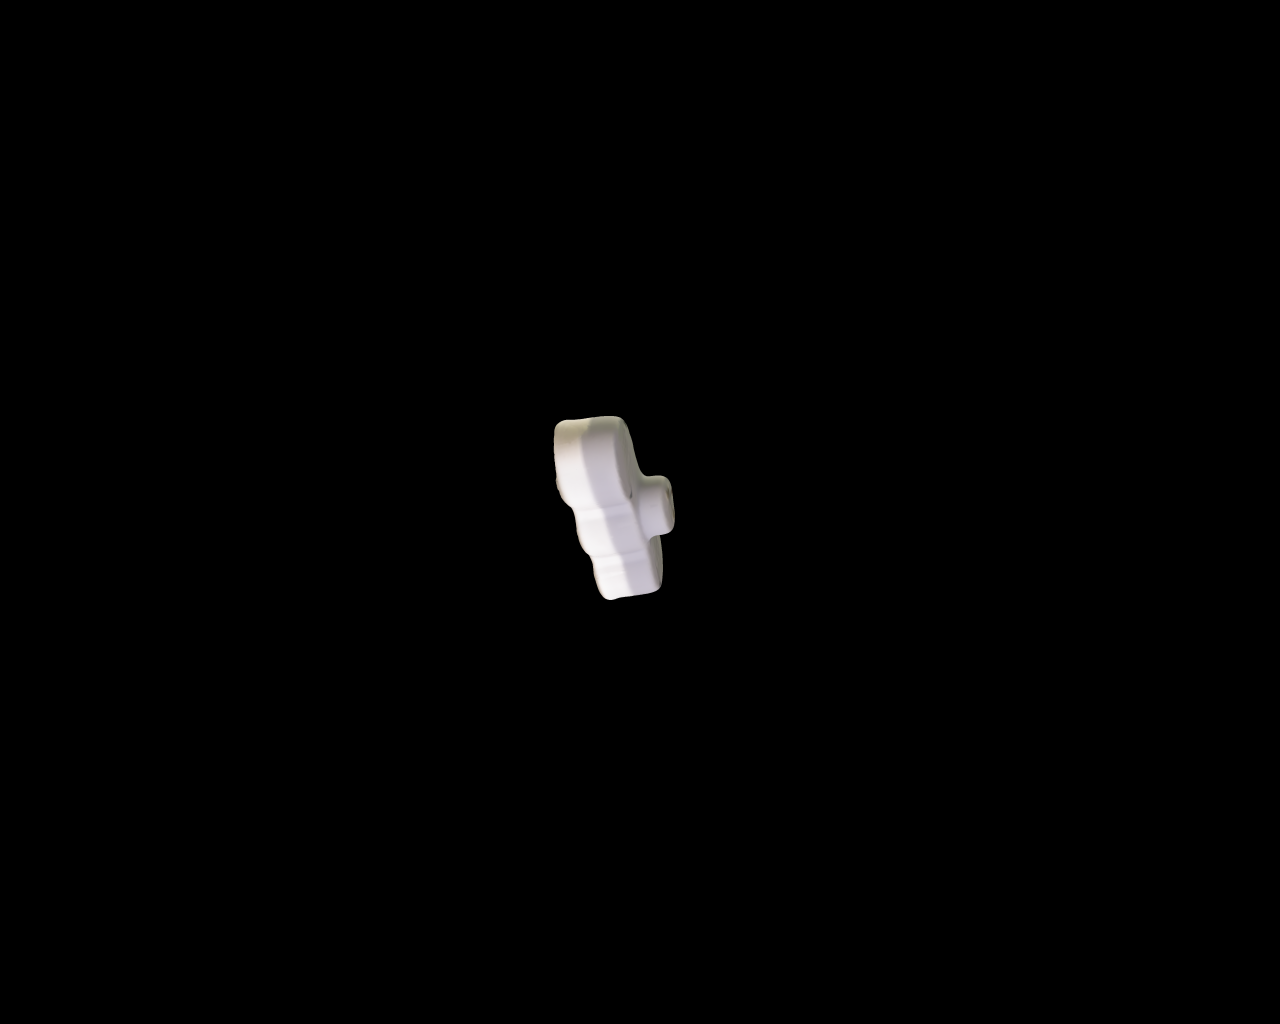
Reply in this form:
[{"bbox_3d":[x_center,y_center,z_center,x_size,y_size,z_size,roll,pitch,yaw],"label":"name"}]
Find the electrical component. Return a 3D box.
[{"bbox_3d":[0.001,-0.003,0.650,0.074,0.052,0.138,-8,-43,9],"label":"electrical component"}]
